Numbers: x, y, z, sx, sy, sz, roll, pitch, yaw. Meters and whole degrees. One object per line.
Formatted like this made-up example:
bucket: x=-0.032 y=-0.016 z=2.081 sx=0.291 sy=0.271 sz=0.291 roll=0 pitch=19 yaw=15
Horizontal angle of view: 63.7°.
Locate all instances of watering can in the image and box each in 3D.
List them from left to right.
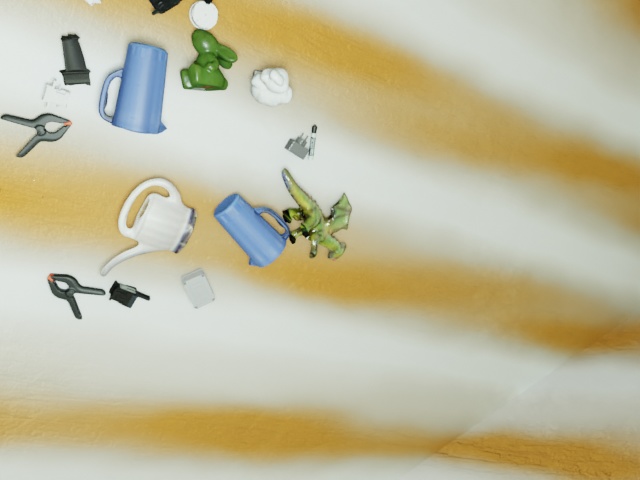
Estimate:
watering can: x=-0.518 y=-0.019 z=1.592 sx=0.223 sy=0.105 sz=0.346 roll=23 pitch=96 yaw=-28

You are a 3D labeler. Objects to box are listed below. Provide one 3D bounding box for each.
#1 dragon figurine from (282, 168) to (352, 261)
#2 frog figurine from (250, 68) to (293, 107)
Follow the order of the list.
dragon figurine: x=0.006 y=-0.091 z=1.810 sx=0.245 sy=0.123 sz=0.403 roll=-27 pitch=119 yaw=-31
frog figurine: x=-0.141 y=-0.464 z=1.573 sx=0.136 sy=0.161 sz=0.122 roll=31 pitch=96 yaw=-28
